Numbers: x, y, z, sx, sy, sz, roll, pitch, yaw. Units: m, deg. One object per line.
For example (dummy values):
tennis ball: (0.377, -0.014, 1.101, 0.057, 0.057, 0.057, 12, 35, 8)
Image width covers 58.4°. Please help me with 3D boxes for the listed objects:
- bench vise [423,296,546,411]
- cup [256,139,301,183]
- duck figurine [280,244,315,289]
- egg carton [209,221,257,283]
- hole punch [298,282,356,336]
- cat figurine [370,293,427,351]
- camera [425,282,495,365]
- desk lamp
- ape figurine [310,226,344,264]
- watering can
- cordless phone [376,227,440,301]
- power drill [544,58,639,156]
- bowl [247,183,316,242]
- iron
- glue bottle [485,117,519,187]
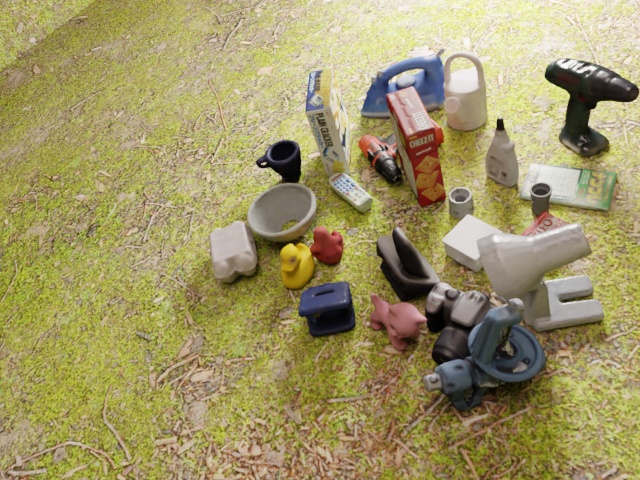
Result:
bench vise: (0.270, 0.190, 0.918, 0.207, 0.220, 0.121, -36, 49, -13)
cup: (-0.096, -0.187, 1.450, 0.117, 0.095, 0.091, -19, 48, 3)
duck figurine: (-0.057, 0.043, 1.246, 0.077, 0.086, 0.104, 4, 52, 22)
egg carton: (-0.199, 0.026, 1.322, 0.107, 0.069, 0.150, -21, 47, 1)
hole punch: (0.011, 0.126, 1.149, 0.108, 0.091, 0.101, -13, 48, 8)
cat figurine: (0.141, 0.143, 1.071, 0.067, 0.118, 0.127, -40, 50, -16)
camera: (0.244, 0.158, 1.035, 0.142, 0.101, 0.137, 22, 61, 33)
desk lamp: (0.382, 0.060, 0.995, 0.203, 0.214, 0.118, -12, 48, 9)
ape figurine: (0.011, 0.004, 1.252, 0.078, 0.092, 0.076, -20, 47, 2)
watering can: (0.349, -0.363, 1.379, 0.100, 0.194, 0.173, -5, 50, 15)
cordless phone: (0.162, 0.018, 1.125, 0.094, 0.185, 0.147, -29, 48, -6)
power drill: (0.576, -0.288, 1.228, 0.075, 0.209, 0.229, -30, 48, -7)
bowl: (-0.081, -0.051, 1.343, 0.167, 0.075, 0.167, -10, 49, 11)
iron: (0.219, -0.412, 1.502, 0.258, 0.142, 0.118, -13, 48, 8)
glue bottle: (0.392, -0.194, 1.235, 0.037, 0.173, 0.078, -38, 49, -14)
